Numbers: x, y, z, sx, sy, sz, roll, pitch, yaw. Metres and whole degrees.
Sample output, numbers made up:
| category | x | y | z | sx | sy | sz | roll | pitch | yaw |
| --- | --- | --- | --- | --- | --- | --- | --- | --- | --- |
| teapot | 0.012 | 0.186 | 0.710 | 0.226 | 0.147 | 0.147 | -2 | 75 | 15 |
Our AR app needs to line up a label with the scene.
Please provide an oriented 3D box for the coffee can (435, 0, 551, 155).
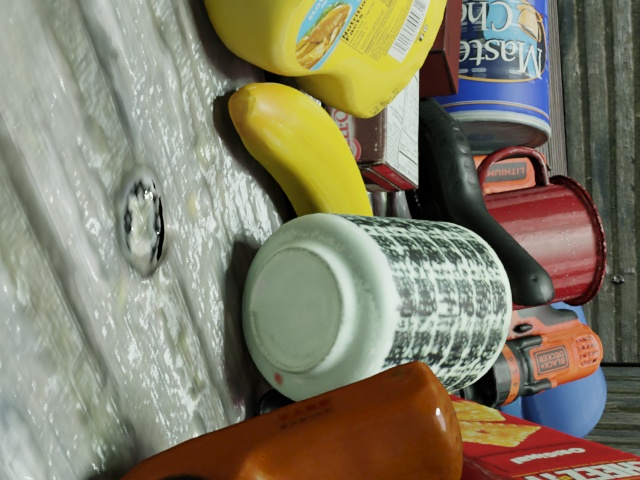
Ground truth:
| category | x | y | z | sx | sy | sz | roll | pitch | yaw |
| --- | --- | --- | --- | --- | --- | --- | --- | --- | --- |
| coffee can | 0.123 | -0.144 | 0.814 | 0.102 | 0.103 | 0.140 | 32 | 58 | -71 |

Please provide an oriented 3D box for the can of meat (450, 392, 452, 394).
| category | x | y | z | sx | sy | sz | roll | pitch | yaw |
| --- | --- | --- | --- | --- | --- | --- | --- | --- | --- |
| can of meat | 0.046 | 0.049 | 0.621 | 0.102 | 0.057 | 0.084 | -56 | 141 | -62 |

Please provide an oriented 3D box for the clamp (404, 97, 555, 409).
| category | x | y | z | sx | sy | sz | roll | pitch | yaw |
| --- | --- | --- | --- | --- | --- | --- | --- | --- | --- |
| clamp | 0.086 | -0.001 | 0.683 | 0.165 | 0.036 | 0.210 | 95 | -19 | -52 |

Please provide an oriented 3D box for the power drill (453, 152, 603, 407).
| category | x | y | z | sx | sy | sz | roll | pitch | yaw |
| --- | --- | --- | --- | --- | --- | --- | --- | --- | --- |
| power drill | 0.126 | 0.031 | 0.808 | 0.184 | 0.057 | 0.187 | -8 | 87 | -35 |

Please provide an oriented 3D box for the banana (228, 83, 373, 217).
| category | x | y | z | sx | sy | sz | roll | pitch | yaw |
| --- | --- | --- | --- | --- | --- | --- | --- | --- | --- |
| banana | 0.001 | -0.010 | 0.503 | 0.198 | 0.037 | 0.069 | 73 | 23 | -44 |

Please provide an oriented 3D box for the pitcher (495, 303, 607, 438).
| category | x | y | z | sx | sy | sz | roll | pitch | yaw |
| --- | --- | --- | --- | --- | --- | --- | --- | --- | --- |
| pitcher | 0.186 | 0.099 | 0.984 | 0.149 | 0.145 | 0.242 | 49 | -8 | 38 |

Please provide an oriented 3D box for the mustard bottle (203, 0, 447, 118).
| category | x | y | z | sx | sy | sz | roll | pitch | yaw |
| --- | --- | --- | --- | --- | --- | --- | --- | --- | --- |
| mustard bottle | -0.002 | -0.113 | 0.440 | 0.096 | 0.058 | 0.191 | -64 | 160 | 6 |

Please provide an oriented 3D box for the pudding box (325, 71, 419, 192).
| category | x | y | z | sx | sy | sz | roll | pitch | yaw |
| --- | --- | --- | --- | --- | --- | --- | --- | --- | --- |
| pudding box | 0.031 | -0.089 | 0.612 | 0.090 | 0.039 | 0.113 | 24 | 68 | -72 |

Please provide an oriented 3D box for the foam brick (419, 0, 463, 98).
| category | x | y | z | sx | sy | sz | roll | pitch | yaw |
| --- | --- | --- | --- | --- | --- | --- | --- | --- | --- |
| foam brick | 0.063 | -0.139 | 0.697 | 0.053 | 0.051 | 0.078 | 57 | 35 | -59 |

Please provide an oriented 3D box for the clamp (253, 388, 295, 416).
| category | x | y | z | sx | sy | sz | roll | pitch | yaw |
| --- | --- | --- | --- | --- | --- | --- | --- | --- | --- |
| clamp | 0.008 | 0.152 | 0.423 | 0.120 | 0.039 | 0.171 | -170 | -104 | -65 |

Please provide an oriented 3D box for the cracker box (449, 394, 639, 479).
| category | x | y | z | sx | sy | sz | roll | pitch | yaw |
| --- | --- | --- | --- | --- | --- | --- | --- | --- | --- |
| cracker box | 0.059 | 0.156 | 0.441 | 0.214 | 0.072 | 0.164 | -173 | -98 | -68 |

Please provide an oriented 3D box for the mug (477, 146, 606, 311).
| category | x | y | z | sx | sy | sz | roll | pitch | yaw |
| --- | --- | --- | --- | --- | --- | --- | --- | --- | --- |
| mug | 0.134 | -0.005 | 0.730 | 0.093 | 0.081 | 0.117 | -163 | -114 | -69 |
